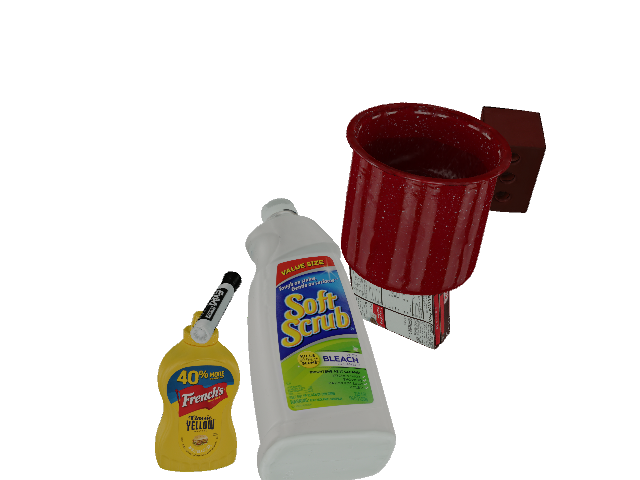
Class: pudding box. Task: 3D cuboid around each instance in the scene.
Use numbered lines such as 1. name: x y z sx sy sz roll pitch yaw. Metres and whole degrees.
1. pudding box: 0.087 0.060 1.172 0.114 0.090 0.039 20 47 28

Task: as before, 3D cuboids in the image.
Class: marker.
1. marker: -0.098 0.062 1.026 0.020 0.020 0.121 0 24 12

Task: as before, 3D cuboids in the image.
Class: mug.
1. mug: 0.062 -0.028 0.623 0.093 0.081 0.117 23 36 22

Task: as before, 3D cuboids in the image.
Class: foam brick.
1. foam brick: 0.163 -0.071 0.943 0.053 0.078 0.051 5 44 -1

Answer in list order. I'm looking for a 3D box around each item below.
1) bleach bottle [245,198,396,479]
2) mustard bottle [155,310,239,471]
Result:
1. bleach bottle: -0.018 0.065 0.833 0.102 0.251 0.068 -1 -43 -17
2. mustard bottle: -0.144 0.175 1.258 0.096 0.192 0.058 0 16 -15
